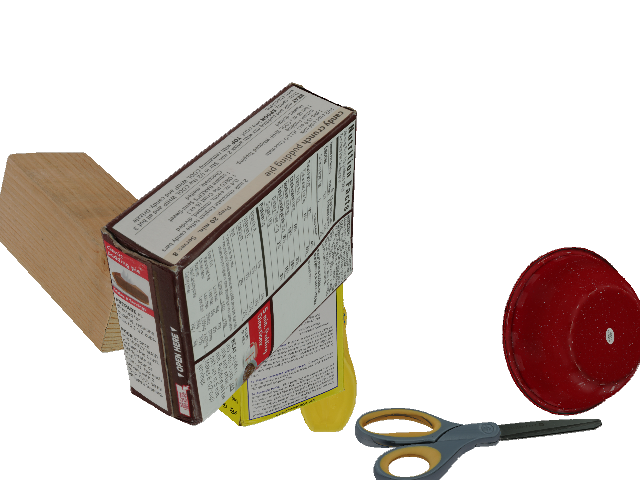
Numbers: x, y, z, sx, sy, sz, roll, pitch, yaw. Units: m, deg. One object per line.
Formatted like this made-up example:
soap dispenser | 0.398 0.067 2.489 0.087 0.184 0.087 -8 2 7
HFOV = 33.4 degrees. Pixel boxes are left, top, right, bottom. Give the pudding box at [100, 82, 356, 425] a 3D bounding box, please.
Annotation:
pudding box | -0.030 0.005 0.419 0.039 0.090 0.113 24 48 25

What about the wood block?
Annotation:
wood block | -0.211 0.004 0.993 0.090 0.091 0.206 -6 34 -45

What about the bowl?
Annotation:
bowl | 0.251 0.087 0.999 0.161 0.162 0.055 0 0 -27

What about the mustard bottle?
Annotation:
mustard bottle | 0.003 0.110 1.130 0.058 0.096 0.191 -1 27 -3

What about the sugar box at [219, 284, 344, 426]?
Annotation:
sugar box | -0.031 0.036 0.751 0.093 0.176 0.048 -16 24 -33

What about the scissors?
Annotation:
scissors | 0.126 0.168 0.855 0.202 0.016 0.096 3 32 7
